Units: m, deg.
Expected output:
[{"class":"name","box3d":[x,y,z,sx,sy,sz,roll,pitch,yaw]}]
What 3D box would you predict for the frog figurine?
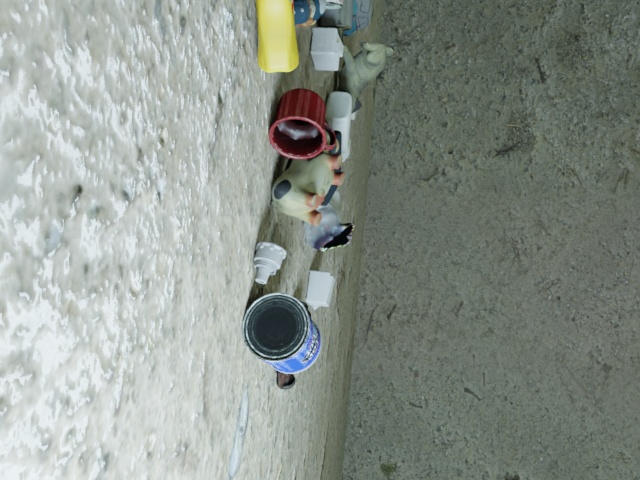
[{"class":"frog figurine","box3d":[0.004,-0.060,1.195,0.122,0.162,0.135,-32,-23,4]}]
